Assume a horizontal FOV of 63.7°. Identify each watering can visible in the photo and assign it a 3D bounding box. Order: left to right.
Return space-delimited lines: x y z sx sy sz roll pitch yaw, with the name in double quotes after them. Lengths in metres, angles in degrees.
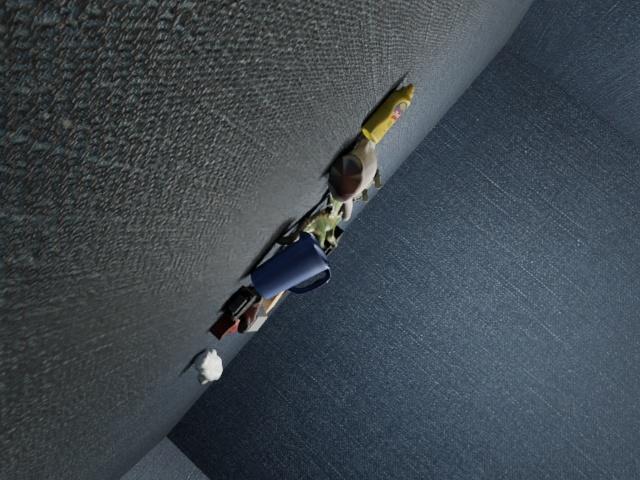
0.099 -0.175 1.594 0.228 0.104 0.341 -42 153 -58 "watering can"

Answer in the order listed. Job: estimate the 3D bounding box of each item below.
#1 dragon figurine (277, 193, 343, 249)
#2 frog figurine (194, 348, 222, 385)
0.005 -0.091 1.808 0.411 0.123 0.241 -3 117 -63 "dragon figurine"
-0.455 0.505 2.111 0.156 0.122 0.141 113 -16 -44 "frog figurine"
